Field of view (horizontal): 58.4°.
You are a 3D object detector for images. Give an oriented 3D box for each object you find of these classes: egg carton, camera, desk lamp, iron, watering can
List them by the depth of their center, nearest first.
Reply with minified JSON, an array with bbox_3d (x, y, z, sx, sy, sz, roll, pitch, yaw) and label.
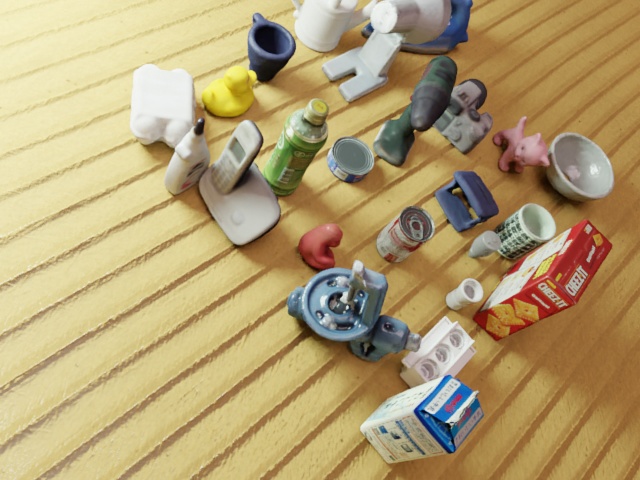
[{"bbox_3d":[-0.265,-0.228,0.974,0.107,0.069,0.150,3,65,-20],"label":"egg carton"},{"bbox_3d":[0.136,-0.401,1.133,0.204,0.213,0.118,-36,82,-31],"label":"desk lamp"},{"bbox_3d":[0.032,-0.479,1.140,0.173,0.193,0.101,-5,68,-24],"label":"watering can"},{"bbox_3d":[0.314,-0.283,1.214,0.143,0.100,0.137,46,58,4],"label":"camera"},{"bbox_3d":[0.229,-0.501,1.261,0.259,0.141,0.118,-9,70,-25],"label":"iron"}]

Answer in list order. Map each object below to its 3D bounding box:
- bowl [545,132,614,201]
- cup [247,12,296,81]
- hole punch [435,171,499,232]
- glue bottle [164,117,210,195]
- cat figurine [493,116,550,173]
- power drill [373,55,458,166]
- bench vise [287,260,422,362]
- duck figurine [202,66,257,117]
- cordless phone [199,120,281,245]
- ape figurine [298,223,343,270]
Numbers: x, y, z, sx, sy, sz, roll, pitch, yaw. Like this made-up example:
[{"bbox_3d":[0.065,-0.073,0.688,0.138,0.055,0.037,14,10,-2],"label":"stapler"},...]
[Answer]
[{"bbox_3d":[0.557,-0.149,1.263,0.168,0.074,0.167,9,63,-18],"label":"bowl"},{"bbox_3d":[-0.107,-0.360,1.086,0.092,0.094,0.117,-21,75,-28],"label":"cup"},{"bbox_3d":[0.297,-0.086,1.119,0.101,0.091,0.108,-21,75,-29],"label":"hole punch"},{"bbox_3d":[-0.200,-0.137,0.896,0.037,0.173,0.078,43,58,2],"label":"glue bottle"},{"bbox_3d":[0.435,-0.200,1.213,0.067,0.117,0.128,4,65,-20],"label":"cat figurine"},{"bbox_3d":[0.181,-0.234,1.075,0.076,0.208,0.230,30,59,-5],"label":"power drill"},{"bbox_3d":[0.072,0.097,0.866,0.208,0.219,0.121,11,62,-16],"label":"bench vise"},{"bbox_3d":[-0.159,-0.275,1.030,0.105,0.086,0.077,-25,77,-29],"label":"duck figurine"},{"bbox_3d":[-0.114,-0.089,0.901,0.094,0.185,0.147,-30,79,-30],"label":"cordless phone"},{"bbox_3d":[0.009,0.003,0.960,0.076,0.092,0.078,26,59,-8],"label":"ape figurine"}]
